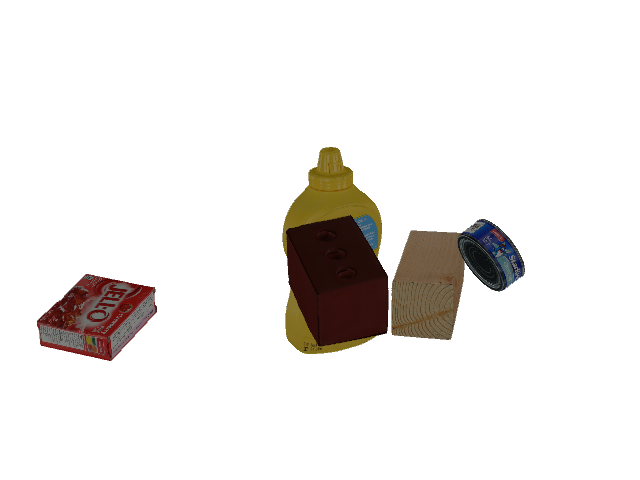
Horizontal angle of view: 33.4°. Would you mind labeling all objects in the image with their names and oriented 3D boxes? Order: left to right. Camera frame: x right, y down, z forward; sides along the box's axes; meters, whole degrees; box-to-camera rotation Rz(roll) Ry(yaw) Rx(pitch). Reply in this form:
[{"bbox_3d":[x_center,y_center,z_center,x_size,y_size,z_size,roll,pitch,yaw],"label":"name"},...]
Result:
[{"bbox_3d":[-0.200,0.067,0.964,0.073,0.030,0.089,10,32,18],"label":"gelatin box"},{"bbox_3d":[0.012,0.007,0.998,0.096,0.192,0.058,-12,24,-23],"label":"mustard bottle"},{"bbox_3d":[0.011,0.028,0.760,0.053,0.051,0.078,-12,39,-14],"label":"foam brick"},{"bbox_3d":[0.167,0.064,1.629,0.091,0.090,0.206,4,23,11],"label":"wood block"},{"bbox_3d":[0.203,0.018,1.280,0.033,0.086,0.086,-36,10,-14],"label":"tuna can"}]
